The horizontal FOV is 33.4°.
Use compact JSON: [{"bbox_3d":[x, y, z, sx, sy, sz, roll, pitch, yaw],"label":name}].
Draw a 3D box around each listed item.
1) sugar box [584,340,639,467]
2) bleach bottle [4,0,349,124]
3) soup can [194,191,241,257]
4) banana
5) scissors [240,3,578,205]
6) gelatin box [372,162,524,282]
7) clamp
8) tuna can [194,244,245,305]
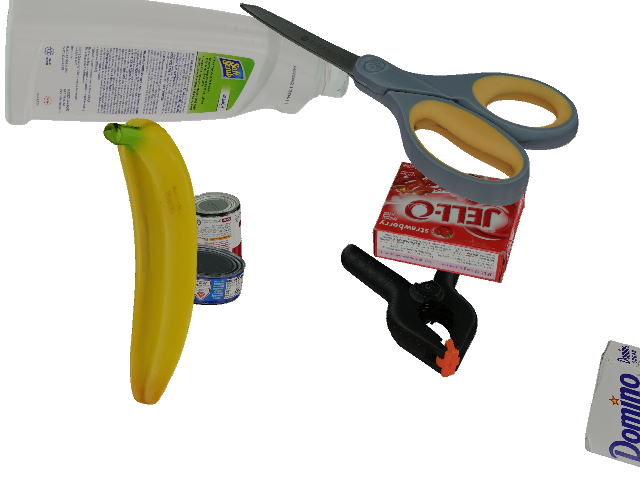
[{"bbox_3d":[0.311,0.151,0.869,0.176,0.093,0.048,13,24,20],"label":"sugar box"},{"bbox_3d":[-0.104,-0.127,0.799,0.250,0.068,0.103,4,-41,-14],"label":"bleach bottle"},{"bbox_3d":[-0.129,0.000,1.295,0.068,0.102,0.068,1,26,0],"label":"soup can"},{"bbox_3d":[-0.100,0.005,0.629,0.037,0.198,0.069,17,38,26],"label":"banana"},{"bbox_3d":[0.047,-0.085,0.539,0.096,0.016,0.202,-21,47,-22],"label":"scissors"},{"bbox_3d":[0.087,-0.014,0.716,0.089,0.030,0.073,11,45,14],"label":"gelatin box"},{"bbox_3d":[0.101,0.051,0.956,0.120,0.039,0.171,-15,43,-14],"label":"clamp"},{"bbox_3d":[-0.120,0.034,1.075,0.086,0.034,0.086,8,18,-3],"label":"tuna can"}]
